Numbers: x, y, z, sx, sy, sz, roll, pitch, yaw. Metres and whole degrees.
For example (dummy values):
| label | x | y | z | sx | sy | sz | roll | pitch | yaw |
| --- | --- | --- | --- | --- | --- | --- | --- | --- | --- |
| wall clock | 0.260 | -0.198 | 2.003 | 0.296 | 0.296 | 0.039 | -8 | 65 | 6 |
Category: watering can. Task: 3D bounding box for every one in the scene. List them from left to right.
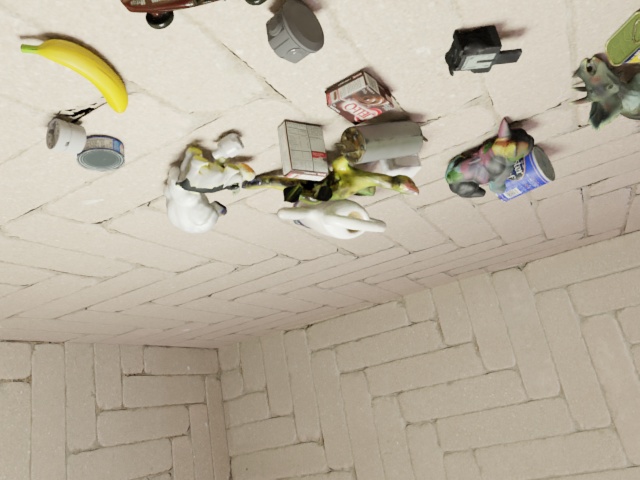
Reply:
| label | x | y | z | sx | sy | sz | roll | pitch | yaw |
| --- | --- | --- | --- | --- | --- | --- | --- | --- | --- |
| watering can | 0.004 | -0.065 | 1.290 | 0.347 | 0.103 | 0.226 | 8 | 7 | -35 |

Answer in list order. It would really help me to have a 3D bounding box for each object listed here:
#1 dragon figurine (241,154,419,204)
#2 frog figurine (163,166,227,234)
| label | x | y | z | sx | sy | sz | roll | pitch | yaw |
| --- | --- | --- | --- | --- | --- | --- | --- | --- | --- |
| dragon figurine | 0.036 | -0.124 | 1.216 | 0.410 | 0.123 | 0.241 | 2 | -7 | 37 |
| frog figurine | -0.294 | -0.084 | 1.140 | 0.123 | 0.139 | 0.157 | -43 | -17 | -4 |
